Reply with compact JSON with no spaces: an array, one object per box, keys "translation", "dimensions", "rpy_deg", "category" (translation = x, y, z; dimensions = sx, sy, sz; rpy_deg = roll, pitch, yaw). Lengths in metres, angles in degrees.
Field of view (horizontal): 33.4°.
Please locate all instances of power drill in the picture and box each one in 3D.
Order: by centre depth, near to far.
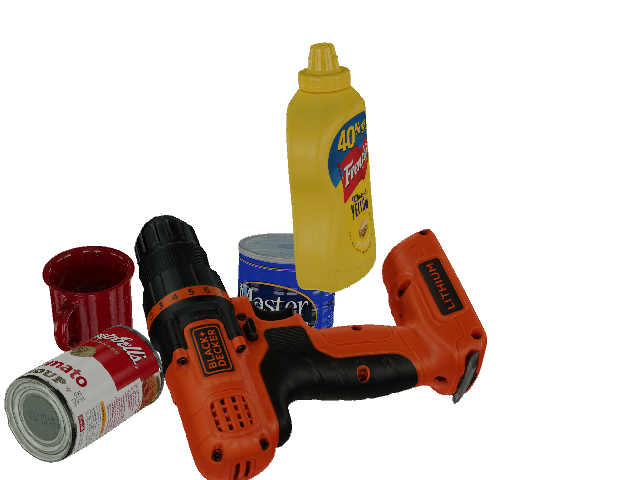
[{"translation":[-0.010,0.046,0.644],"dimensions":[0.187,0.184,0.057],"rpy_deg":[-11,-37,-17],"category":"power drill"}]

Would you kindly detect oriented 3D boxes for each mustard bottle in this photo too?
[{"translation":[0.008,-0.062,0.856],"dimensions":[0.058,0.192,0.096],"rpy_deg":[6,24,26],"category":"mustard bottle"}]

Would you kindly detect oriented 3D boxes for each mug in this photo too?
[{"translation":[-0.241,0.070,1.102],"dimensions":[0.093,0.081,0.117],"rpy_deg":[9,32,10],"category":"mug"}]

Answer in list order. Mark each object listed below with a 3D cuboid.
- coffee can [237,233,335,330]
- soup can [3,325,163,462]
[{"translation":[-0.036,0.072,1.102],"dimensions":[0.103,0.140,0.103],"rpy_deg":[3,14,-1],"category":"coffee can"},{"translation":[-0.174,0.112,0.789],"dimensions":[0.069,0.068,0.102],"rpy_deg":[0,16,31],"category":"soup can"}]
